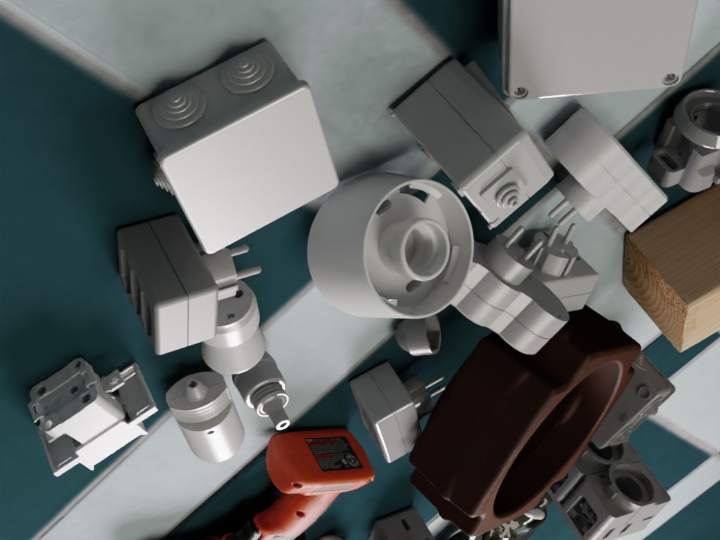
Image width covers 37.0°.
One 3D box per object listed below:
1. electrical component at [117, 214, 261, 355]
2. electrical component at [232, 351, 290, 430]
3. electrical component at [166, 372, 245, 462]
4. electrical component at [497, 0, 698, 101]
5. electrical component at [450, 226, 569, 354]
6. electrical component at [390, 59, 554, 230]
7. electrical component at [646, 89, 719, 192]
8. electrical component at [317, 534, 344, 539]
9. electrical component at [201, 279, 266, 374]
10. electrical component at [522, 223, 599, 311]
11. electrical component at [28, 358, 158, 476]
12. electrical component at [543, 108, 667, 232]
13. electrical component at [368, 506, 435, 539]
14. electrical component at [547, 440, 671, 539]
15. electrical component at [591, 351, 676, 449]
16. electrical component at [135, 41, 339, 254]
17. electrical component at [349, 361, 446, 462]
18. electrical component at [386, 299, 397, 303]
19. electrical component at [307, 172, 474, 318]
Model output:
[{"bbox_3d":[-0.099,0.003,0.649,0.077,0.065,0.047,-17,143,-23],"label":"electrical component"},{"bbox_3d":[-0.069,0.090,0.787,0.035,0.061,0.035,-22,145,-17],"label":"electrical component"},{"bbox_3d":[-0.113,0.103,0.783,0.043,0.043,0.081,-26,146,-12],"label":"electrical component"},{"bbox_3d":[0.134,-0.157,0.619,0.109,0.056,0.108,-5,144,4],"label":"electrical component"},{"bbox_3d":[0.102,-0.001,0.786,0.138,0.052,0.073,32,114,-22],"label":"electrical component"},{"bbox_3d":[0.077,-0.077,0.668,0.061,0.096,0.062,-41,147,7],"label":"electrical component"},{"bbox_3d":[0.266,-0.102,0.832,0.078,0.058,0.057,-21,147,-20],"label":"electrical component"},{"bbox_3d":[-0.025,0.302,1.108,0.045,0.045,0.055,-31,147,-4],"label":"electrical component"},{"bbox_3d":[-0.088,0.037,0.719,0.045,0.045,0.055,-24,145,-14],"label":"electrical component"},{"bbox_3d":[0.151,-0.006,0.866,0.083,0.047,0.075,-7,132,-35],"label":"electrical component"},{"bbox_3d":[-0.182,0.094,0.716,0.081,0.042,0.063,-34,143,0],"label":"electrical component"},{"bbox_3d":[0.173,-0.062,0.808,0.074,0.052,0.138,-43,145,13],"label":"electrical component"},{"bbox_3d":[0.050,0.305,1.134,0.056,0.089,0.050,-14,142,-27],"label":"electrical component"},{"bbox_3d":[0.232,0.193,1.092,0.089,0.150,0.061,-5,138,-36],"label":"electrical component"},{"bbox_3d":[0.242,0.115,1.050,0.099,0.099,0.048,-49,156,22],"label":"electrical component"},{"bbox_3d":[-0.068,-0.069,0.600,0.100,0.048,0.099,-29,146,-8],"label":"electrical component"},{"bbox_3d":[0.040,0.113,0.922,0.076,0.047,0.083,-28,146,-8],"label":"electrical component"},{"bbox_3d":[0.000,0.000,0.749,0.062,0.048,0.048,-2,136,-28],"label":"electrical component"},{"bbox_3d":[0.023,-0.015,0.708,0.099,0.064,0.099,-4,97,-34],"label":"electrical component"}]
